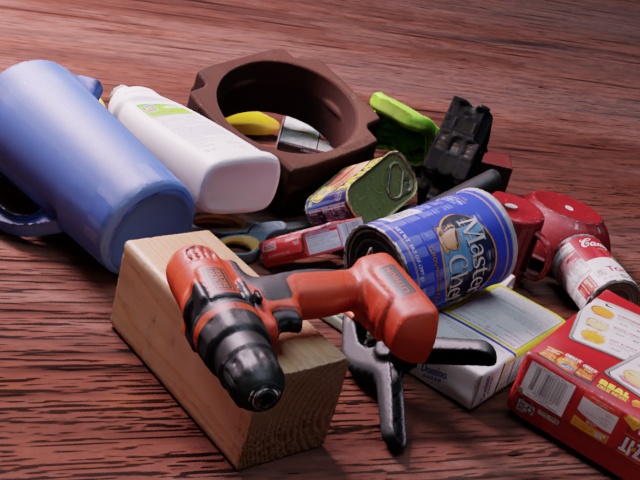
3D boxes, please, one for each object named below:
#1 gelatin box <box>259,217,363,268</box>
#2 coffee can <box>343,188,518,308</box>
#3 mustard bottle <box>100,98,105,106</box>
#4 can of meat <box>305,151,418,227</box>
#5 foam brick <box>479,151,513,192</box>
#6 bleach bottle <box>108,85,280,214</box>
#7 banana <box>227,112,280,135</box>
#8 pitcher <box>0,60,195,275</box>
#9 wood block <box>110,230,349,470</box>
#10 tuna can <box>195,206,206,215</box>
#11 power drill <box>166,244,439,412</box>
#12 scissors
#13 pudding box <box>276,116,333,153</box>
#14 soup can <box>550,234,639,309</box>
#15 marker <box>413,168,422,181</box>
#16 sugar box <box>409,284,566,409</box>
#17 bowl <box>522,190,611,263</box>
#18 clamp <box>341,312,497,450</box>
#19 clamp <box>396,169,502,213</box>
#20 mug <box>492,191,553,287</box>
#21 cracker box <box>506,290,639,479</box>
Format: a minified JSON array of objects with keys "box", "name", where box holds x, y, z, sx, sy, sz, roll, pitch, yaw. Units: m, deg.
[{"box":[-0.007,0.001,1.109,0.089,0.030,0.073,-15,1,-40],"name":"gelatin box"},{"box":[0.109,0.015,1.050,0.140,0.103,0.103,-19,41,-32],"name":"coffee can"},{"box":[-0.347,-0.144,1.222,0.191,0.058,0.096,-4,32,-35],"name":"mustard bottle"},{"box":[0.044,-0.048,1.178,0.102,0.057,0.084,-40,17,-34],"name":"can of meat"},{"box":[0.214,-0.091,1.440,0.078,0.053,0.051,12,26,-6],"name":"foam brick"},{"box":[-0.155,-0.113,1.185,0.102,0.068,0.251,-6,32,-39],"name":"bleach bottle"},{"box":[-0.128,-0.140,1.369,0.069,0.037,0.197,47,35,9],"name":"banana"},{"box":[-0.244,-0.064,1.063,0.243,0.149,0.144,39,19,33],"name":"pitcher"},{"box":[-0.080,0.084,0.887,0.090,0.090,0.206,-8,35,-39],"name":"wood block"},{"box":[-0.160,-0.054,1.176,0.086,0.034,0.086,13,26,-7],"name":"tuna can"},{"box":[-0.009,0.060,0.801,0.187,0.057,0.185,1,30,-26],"name":"power drill"},{"box":[-0.047,-0.002,1.158,0.201,0.016,0.096,3,31,-25],"name":"scissors"},{"box":[-0.011,-0.124,1.393,0.090,0.039,0.113,14,26,-2],"name":"pudding box"},{"box":[0.310,0.047,1.203,0.068,0.068,0.102,7,28,-17],"name":"soup can"},{"box":[0.108,-0.091,1.417,0.121,0.020,0.020,15,26,-3],"name":"marker"},{"box":[0.160,0.100,1.041,0.093,0.048,0.175,30,32,31],"name":"sugar box"},{"box":[0.297,-0.017,1.323,0.162,0.055,0.162,16,22,-7],"name":"bowl"},{"box":[0.064,0.111,0.942,0.120,0.039,0.172,-42,33,-17],"name":"clamp"},{"box":[0.090,-0.020,1.184,0.165,0.036,0.209,-7,22,39],"name":"clamp"},{"box":[0.216,0.002,1.224,0.093,0.081,0.117,-12,37,-44],"name":"mug"},{"box":[0.296,0.140,1.010,0.164,0.072,0.213,30,28,24],"name":"cracker box"}]
